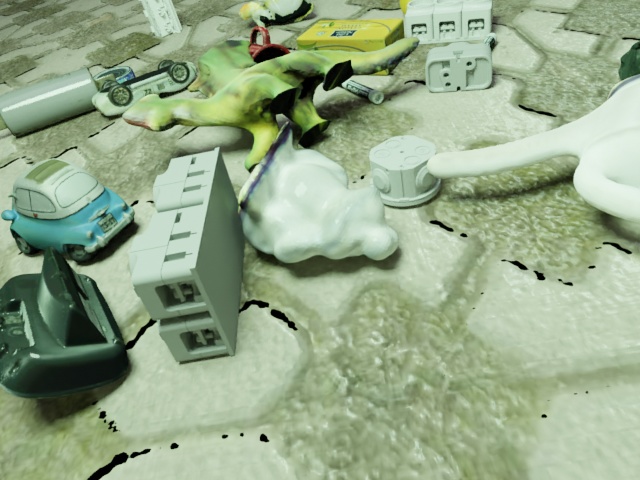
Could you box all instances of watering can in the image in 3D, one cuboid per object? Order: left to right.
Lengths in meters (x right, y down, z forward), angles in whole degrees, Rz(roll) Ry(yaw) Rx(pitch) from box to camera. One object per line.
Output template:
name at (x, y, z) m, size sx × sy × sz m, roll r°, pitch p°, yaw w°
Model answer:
watering can at (0.301, -0.094, 0.503) m, size 0.349 × 0.101 × 0.229 m, roll 15°, pitch 45°, yaw 30°

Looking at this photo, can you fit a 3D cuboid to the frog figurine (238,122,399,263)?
frog figurine at (0.002, -0.027, 0.530) m, size 0.159 × 0.120 × 0.140 m, roll 30°, pitch 35°, yaw -3°

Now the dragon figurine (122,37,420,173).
dragon figurine at (-0.077, -0.238, 0.732) m, size 0.415 × 0.119 × 0.246 m, roll -35°, pitch 58°, yaw -25°
